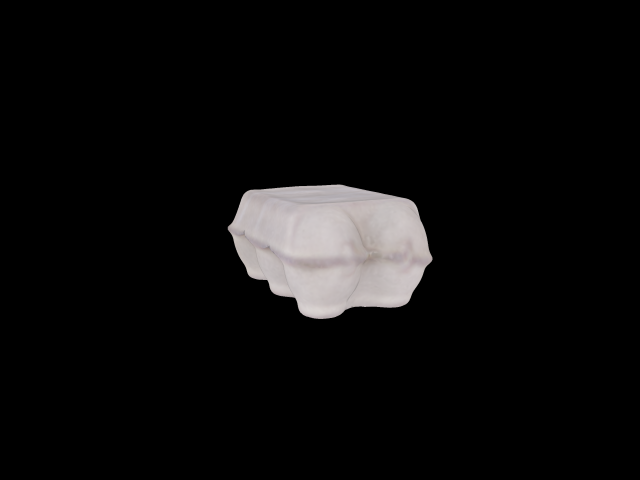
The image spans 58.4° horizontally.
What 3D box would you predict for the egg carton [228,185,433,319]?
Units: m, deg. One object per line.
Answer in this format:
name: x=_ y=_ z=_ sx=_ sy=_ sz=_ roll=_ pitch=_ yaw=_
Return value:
egg carton: x=0.004 y=0.001 z=0.400 sx=0.107 sy=0.069 sz=0.150 roll=-6 pitch=13 yaw=-27
